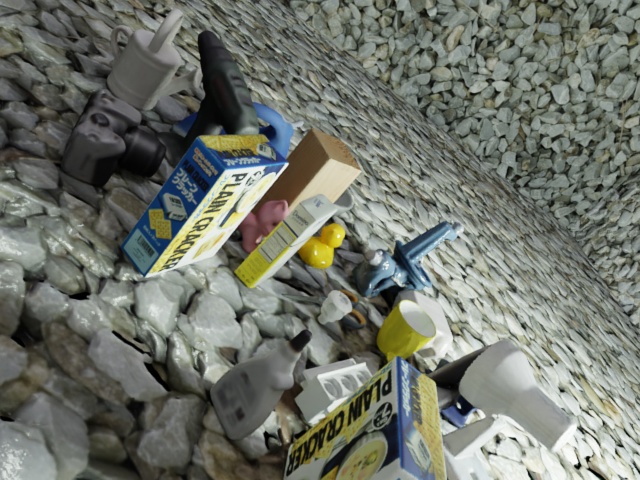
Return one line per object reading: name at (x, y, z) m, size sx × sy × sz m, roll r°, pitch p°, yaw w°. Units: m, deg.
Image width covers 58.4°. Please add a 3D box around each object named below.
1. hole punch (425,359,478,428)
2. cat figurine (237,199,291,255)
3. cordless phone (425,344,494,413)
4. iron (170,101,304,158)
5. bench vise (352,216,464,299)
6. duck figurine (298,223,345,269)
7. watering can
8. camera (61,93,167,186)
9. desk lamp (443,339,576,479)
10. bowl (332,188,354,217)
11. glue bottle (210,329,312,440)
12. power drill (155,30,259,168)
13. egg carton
hole punch at (0.257, 0.271, 1.062) m, size 0.109 × 0.091 × 0.101 m, roll 42°, pitch 26°, yaw -1°
cat figurine at (-0.104, -0.040, 0.993) m, size 0.128 × 0.117 × 0.067 m, roll 32°, pitch 28°, yaw -20°
cordless phone at (0.199, 0.227, 0.941) m, size 0.094 × 0.184 × 0.148 m, roll 53°, pitch 28°, yaw 20°
iron at (-0.159, -0.231, 1.175) m, size 0.259 × 0.141 × 0.118 m, roll 17°, pitch 36°, yaw -42°
bench vise at (0.187, 0.041, 1.163) m, size 0.121 × 0.219 × 0.208 m, roll 51°, pitch 27°, yaw 17°
duck figurine at (0.010, 0.004, 1.123) m, size 0.077 × 0.086 × 0.105 m, roll 49°, pitch 27°, yaw 12°
watering can at (-0.306, -0.347, 1.082) m, size 0.173 × 0.193 × 0.100 m, roll 25°, pitch 31°, yaw -33°
camera at (-0.310, -0.152, 0.890) m, size 0.137 × 0.100 × 0.143 m, roll 28°, pitch 30°, yaw -28°
desk lamp at (0.288, 0.298, 0.925) m, size 0.118 × 0.213 × 0.203 m, roll 12°, pitch 40°, yaw -47°
bowl at (-0.011, -0.105, 1.270) m, size 0.168 × 0.074 × 0.167 m, roll 33°, pitch 28°, yaw -20°
glue bottle at (-0.064, 0.163, 0.682) m, size 0.037 × 0.173 × 0.078 m, roll 8°, pitch 42°, yaw -49°
power drill at (-0.207, -0.232, 1.033) m, size 0.076 × 0.208 × 0.229 m, roll 0°, pitch 48°, yaw -54°
egg carton at (0.208, 0.171, 1.168) m, size 0.107 × 0.069 × 0.150 m, roll 28°, pitch 30°, yaw -28°
